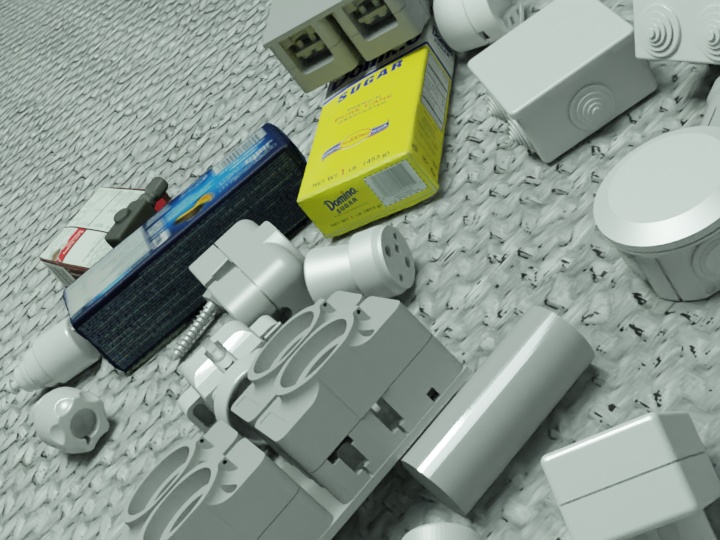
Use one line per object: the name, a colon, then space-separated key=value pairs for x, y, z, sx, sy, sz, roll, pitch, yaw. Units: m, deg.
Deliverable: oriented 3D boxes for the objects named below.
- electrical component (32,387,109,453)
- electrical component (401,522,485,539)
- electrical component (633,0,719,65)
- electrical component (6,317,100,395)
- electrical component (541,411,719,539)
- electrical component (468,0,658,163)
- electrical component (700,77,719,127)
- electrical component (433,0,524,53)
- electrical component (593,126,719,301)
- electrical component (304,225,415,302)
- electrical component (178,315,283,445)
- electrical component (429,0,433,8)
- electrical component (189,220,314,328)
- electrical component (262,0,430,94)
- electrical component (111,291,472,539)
electrical component: x=-0.206 y=0.102 z=0.745 sx=0.062 sy=0.043 sz=0.043 roll=4 pitch=53 yaw=47
electrical component: x=0.036 y=0.145 z=0.460 sx=0.040 sy=0.040 sz=0.078 roll=-23 pitch=36 yaw=23
electrical component: x=0.210 y=-0.145 z=0.596 sx=0.100 sy=0.048 sz=0.100 roll=-19 pitch=22 yaw=-29
electrical component: x=-0.234 y=0.068 z=0.814 sx=0.078 sy=0.040 sz=0.040 roll=-34 pitch=34 yaw=9
electrical component: x=0.115 y=0.098 z=0.418 sx=0.047 sy=0.083 sz=0.075 roll=-27 pitch=73 yaw=20
electrical component: x=0.128 y=-0.123 z=0.680 sx=0.100 sy=0.048 sz=0.099 roll=-35 pitch=33 yaw=7
electrical component: x=0.198 y=-0.075 z=0.565 sx=0.040 sy=0.040 sz=0.046 roll=7 pitch=61 yaw=48
electrical component: x=0.087 y=-0.193 z=0.799 sx=0.047 sy=0.055 sz=0.055 roll=-15 pitch=40 yaw=38
electrical component: x=0.162 y=-0.029 z=0.534 sx=0.080 sy=0.051 sz=0.080 roll=-26 pitch=36 yaw=20
electrical component: x=0.000 y=0.000 z=0.663 sx=0.055 sy=0.045 sz=0.045 roll=-19 pitch=38 yaw=27
electrical component: x=-0.065 y=0.068 z=0.635 sx=0.078 sy=0.058 sz=0.057 roll=-45 pitch=30 yaw=-9
electrical component: x=0.085 y=-0.230 z=0.855 sx=0.062 sy=0.043 sz=0.043 roll=-47 pitch=34 yaw=-13
electrical component: x=-0.064 y=0.008 z=0.708 sx=0.059 sy=0.053 sz=0.095 roll=-43 pitch=33 yaw=-6
electrical component: x=-0.006 y=-0.226 z=0.839 sx=0.105 sy=0.060 sz=0.186 roll=-24 pitch=37 yaw=24
electrical component: x=-0.043 y=0.095 z=0.550 sx=0.186 sy=0.060 sz=0.105 roll=-48 pitch=16 yaw=-12
